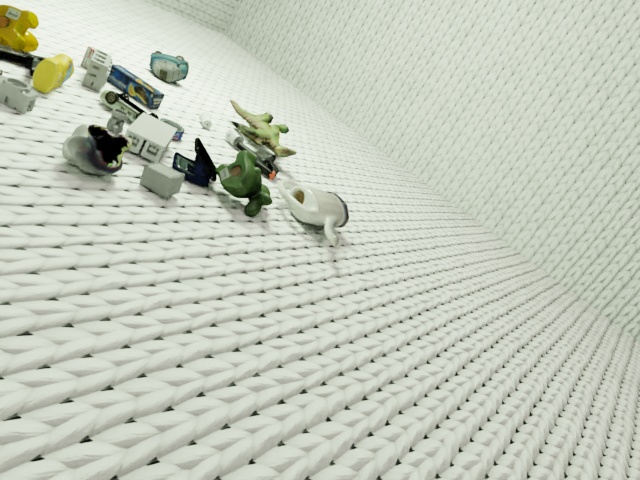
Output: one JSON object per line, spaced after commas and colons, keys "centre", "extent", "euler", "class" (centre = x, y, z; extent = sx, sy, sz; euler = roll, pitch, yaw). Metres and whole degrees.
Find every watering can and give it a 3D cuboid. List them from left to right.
{"centre": [0.005, -0.079, 1.579], "extent": [0.224, 0.102, 0.353], "euler": [9, 30, -46], "class": "watering can"}

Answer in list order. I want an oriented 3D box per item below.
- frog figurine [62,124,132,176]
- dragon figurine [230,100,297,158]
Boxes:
{"centre": [-0.531, -0.208, 1.191], "extent": [0.159, 0.122, 0.138], "euler": [2, 12, 34], "class": "frog figurine"}
{"centre": [-0.246, -0.428, 1.958], "extent": [0.413, 0.121, 0.244], "euler": [36, 15, 13], "class": "dragon figurine"}
